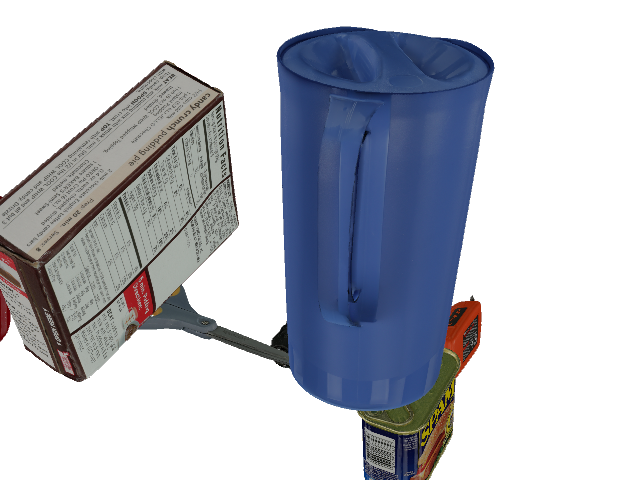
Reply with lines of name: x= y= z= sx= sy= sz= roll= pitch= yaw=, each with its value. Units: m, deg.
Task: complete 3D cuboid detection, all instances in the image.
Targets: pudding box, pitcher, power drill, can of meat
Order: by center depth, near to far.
pudding box: x=-0.084 y=-0.007 z=0.451 sx=0.039 sy=0.113 sz=0.090 roll=28 pitch=-32 yaw=22
pitcher: x=0.032 y=-0.007 z=0.698 sx=0.149 sy=0.243 sz=0.145 roll=-13 pitch=31 yaw=-27
can of meat: x=0.072 y=0.146 z=0.865 sx=0.057 sy=0.084 sz=0.102 roll=16 pitch=40 yaw=23
power drill: x=0.061 y=0.094 z=1.110 sx=0.188 sy=0.057 sz=0.184 roll=11 pitch=28 yaw=25

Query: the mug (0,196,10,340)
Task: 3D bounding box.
mug: x=-0.238 y=0.024 z=0.635 sx=0.093 sy=0.081 sz=0.117 roll=19 pitch=27 yaw=32

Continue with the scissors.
scissors: x=-0.105 y=0.066 z=0.953 sx=0.202 sy=0.016 sz=0.096 roll=11 pitch=28 yaw=7
